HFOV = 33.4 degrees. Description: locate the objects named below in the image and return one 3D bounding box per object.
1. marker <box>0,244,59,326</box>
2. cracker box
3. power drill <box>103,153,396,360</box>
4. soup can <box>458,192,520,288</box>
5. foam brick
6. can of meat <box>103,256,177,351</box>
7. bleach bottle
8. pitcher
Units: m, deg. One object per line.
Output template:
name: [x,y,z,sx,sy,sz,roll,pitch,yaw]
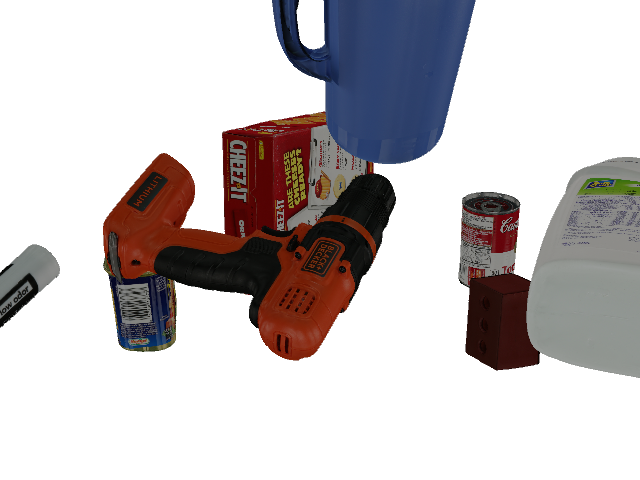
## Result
marker: [-0.158,0.044,0.457,0.020,0.020,0.121,0,36,38]
cracker box: [-0.019,-0.045,1.122,0.072,0.164,0.213,7,15,29]
power drill: [-0.051,-0.007,0.797,0.188,0.057,0.184,16,44,17]
soup can: [0.199,0.002,1.268,0.068,0.102,0.068,0,22,0]
foam brick: [0.173,0.076,1.003,0.051,0.078,0.053,-8,18,-28]
can of meat: [-0.159,0.041,0.964,0.057,0.084,0.102,-4,27,-4]
bleach bottle: [0.197,-0.002,0.676,0.103,0.068,0.250,8,24,18]
pitcher: [0.052,-0.179,0.879,0.149,0.144,0.243,21,-38,15]
